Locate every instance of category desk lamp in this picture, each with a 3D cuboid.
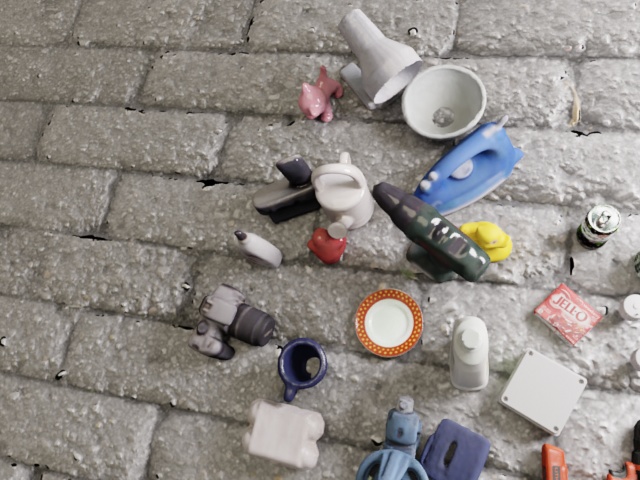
[{"bbox_3d":[0.110,-0.351,1.154,0.118,0.214,0.203,-37,68,0],"label":"desk lamp"}]

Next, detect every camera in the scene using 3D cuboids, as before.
[{"bbox_3d":[-0.168,0.170,1.113,0.136,0.101,0.143,20,78,18],"label":"camera"}]

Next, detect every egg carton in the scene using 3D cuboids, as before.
[{"bbox_3d":[-0.068,0.355,1.047,0.150,0.069,0.107,9,75,16],"label":"egg carton"}]

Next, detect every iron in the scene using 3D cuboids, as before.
[{"bbox_3d":[0.259,-0.134,1.088,0.258,0.142,0.118,-38,68,0],"label":"iron"}]

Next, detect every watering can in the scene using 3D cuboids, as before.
[{"bbox_3d":[0.043,-0.089,1.096,0.101,0.194,0.172,-21,69,6],"label":"watering can"}]

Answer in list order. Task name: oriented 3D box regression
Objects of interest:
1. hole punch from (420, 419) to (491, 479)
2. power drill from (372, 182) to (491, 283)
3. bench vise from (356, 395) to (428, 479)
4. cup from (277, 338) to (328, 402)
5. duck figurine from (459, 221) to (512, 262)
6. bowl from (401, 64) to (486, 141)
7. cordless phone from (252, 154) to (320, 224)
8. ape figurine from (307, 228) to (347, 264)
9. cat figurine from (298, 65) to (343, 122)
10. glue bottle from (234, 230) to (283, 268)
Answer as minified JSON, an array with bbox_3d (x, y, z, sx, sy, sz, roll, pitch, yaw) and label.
[{"bbox_3d":[0.225,0.366,0.963,0.101,0.091,0.109,23,79,19],"label":"hole punch"},{"bbox_3d":[0.195,0.001,1.024,0.229,0.209,0.076,37,84,21],"label":"power drill"},{"bbox_3d":[0.109,0.360,0.923,0.121,0.220,0.207,-11,70,10],"label":"bench vise"},{"bbox_3d":[-0.028,0.245,1.059,0.091,0.095,0.118,19,78,18],"label":"cup"},{"bbox_3d":[0.306,-0.006,1.066,0.104,0.086,0.077,22,79,19],"label":"duck figurine"},{"bbox_3d":[0.252,-0.268,1.168,0.167,0.075,0.167,-4,72,12],"label":"bowl"},{"bbox_3d":[-0.077,-0.115,1.137,0.147,0.185,0.094,-23,69,5],"label":"cordless phone"},{"bbox_3d":[0.010,0.004,1.129,0.077,0.092,0.076,-3,72,12],"label":"ape figurine"},{"bbox_3d":[-0.006,-0.310,1.219,0.067,0.118,0.128,15,77,18],"label":"cat figurine"},{"bbox_3d":[-0.132,0.011,1.116,0.078,0.173,0.037,12,76,17],"label":"glue bottle"}]
